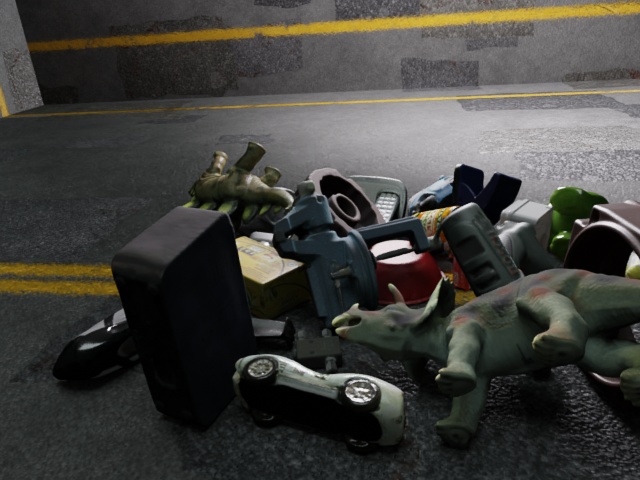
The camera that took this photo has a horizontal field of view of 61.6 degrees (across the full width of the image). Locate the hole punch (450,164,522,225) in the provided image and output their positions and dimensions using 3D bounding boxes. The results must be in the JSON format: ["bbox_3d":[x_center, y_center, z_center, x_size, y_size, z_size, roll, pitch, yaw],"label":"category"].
[{"bbox_3d":[0.299,-0.073,0.973,0.092,0.115,0.142,12,7,38],"label":"hole punch"}]

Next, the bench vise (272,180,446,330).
[{"bbox_3d":[0.057,0.008,0.786,0.241,0.223,0.128,-13,-20,-10],"label":"bench vise"}]

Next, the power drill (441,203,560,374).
[{"bbox_3d":[0.265,0.054,0.741,0.207,0.232,0.086,-17,-19,-50],"label":"power drill"}]

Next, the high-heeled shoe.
[{"bbox_3d":[-0.263,0.127,0.777,0.145,0.086,0.249,-31,0,14],"label":"high-heeled shoe"}]

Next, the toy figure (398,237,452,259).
[{"bbox_3d":[0.217,0.002,0.947,0.155,0.064,0.058,8,52,21],"label":"toy figure"}]

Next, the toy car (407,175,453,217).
[{"bbox_3d":[0.226,-0.060,1.047,0.162,0.109,0.103,-28,20,-27],"label":"toy car"}]

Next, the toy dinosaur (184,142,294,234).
[{"bbox_3d":[-0.165,-0.090,1.074,0.472,0.105,0.198,2,55,52],"label":"toy dinosaur"}]

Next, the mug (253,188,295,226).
[{"bbox_3d":[-0.109,-0.069,1.157,0.109,0.080,0.107,-27,22,-18],"label":"mug"}]

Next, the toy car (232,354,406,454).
[{"bbox_3d":[-0.006,0.173,0.585,0.202,0.073,0.056,7,30,24],"label":"toy car"}]

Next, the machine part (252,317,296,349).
[{"bbox_3d":[-0.102,0.126,0.754,0.139,0.039,0.084,2,19,17],"label":"machine part"}]

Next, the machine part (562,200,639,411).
[{"bbox_3d":[0.353,0.071,0.597,0.087,0.200,0.201,-2,24,-2],"label":"machine part"}]

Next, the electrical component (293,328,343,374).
[{"bbox_3d":[-0.004,0.148,0.706,0.063,0.021,0.094,-6,25,-3],"label":"electrical component"}]

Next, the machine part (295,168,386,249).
[{"bbox_3d":[0.036,-0.047,0.937,0.056,0.179,0.179,-43,6,29],"label":"machine part"}]

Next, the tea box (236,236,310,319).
[{"bbox_3d":[-0.105,0.057,0.870,0.098,0.068,0.170,-24,32,-37],"label":"tea box"}]

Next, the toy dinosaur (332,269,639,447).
[{"bbox_3d":[0.215,0.089,0.561,0.405,0.131,0.192,-19,28,26],"label":"toy dinosaur"}]

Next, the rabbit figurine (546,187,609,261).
[{"bbox_3d":[0.417,-0.042,0.956,0.159,0.121,0.170,-18,12,-36],"label":"rabbit figurine"}]

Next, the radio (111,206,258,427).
[{"bbox_3d":[-0.144,0.090,0.613,0.073,0.229,0.131,7,31,25],"label":"radio"}]

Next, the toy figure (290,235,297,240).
[{"bbox_3d":[0.001,-0.005,0.977,0.089,0.082,0.180,33,22,3],"label":"toy figure"}]

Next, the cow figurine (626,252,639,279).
[{"bbox_3d":[0.471,0.054,0.788,0.168,0.068,0.098,18,26,39],"label":"cow figurine"}]

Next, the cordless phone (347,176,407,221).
[{"bbox_3d":[0.086,-0.042,1.065,0.147,0.088,0.184,8,45,25],"label":"cordless phone"}]
